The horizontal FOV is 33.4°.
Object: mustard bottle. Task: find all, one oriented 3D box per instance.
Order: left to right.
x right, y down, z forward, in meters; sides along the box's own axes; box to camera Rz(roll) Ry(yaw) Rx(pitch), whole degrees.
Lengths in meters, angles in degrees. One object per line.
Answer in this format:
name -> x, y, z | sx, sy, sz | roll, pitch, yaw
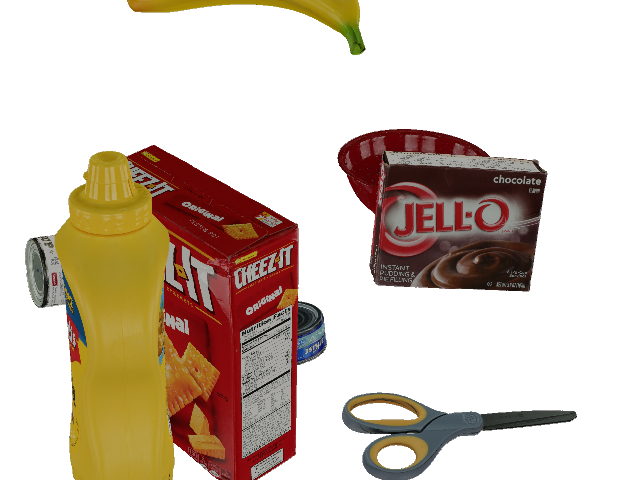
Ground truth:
mustard bottle -> -0.108, 0.044, 0.565 | 0.058, 0.192, 0.096 | -3, 28, -12

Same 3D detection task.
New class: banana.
banana -> -0.051, -0.191, 0.823 | 0.198, 0.069, 0.037 | 13, -40, 16

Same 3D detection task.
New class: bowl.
bowl -> 0.097, -0.059, 1.106 | 0.162, 0.055, 0.162 | 2, 29, -2

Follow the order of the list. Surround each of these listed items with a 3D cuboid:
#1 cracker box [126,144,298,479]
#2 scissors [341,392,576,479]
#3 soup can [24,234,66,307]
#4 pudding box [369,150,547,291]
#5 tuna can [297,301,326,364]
cracker box -> -0.096, 0.059, 0.803 | 0.164, 0.214, 0.072 | 29, 42, 36
scissors -> 0.117, 0.166, 0.884 | 0.201, 0.016, 0.096 | 7, 40, 0
soup can -> -0.223, 0.025, 1.018 | 0.102, 0.068, 0.069 | -7, 4, -29
pudding box -> 0.095, -0.014, 0.745 | 0.113, 0.090, 0.039 | 2, 24, -5
tuna can -> -0.037, 0.093, 1.077 | 0.086, 0.034, 0.086 | -5, 22, 2
